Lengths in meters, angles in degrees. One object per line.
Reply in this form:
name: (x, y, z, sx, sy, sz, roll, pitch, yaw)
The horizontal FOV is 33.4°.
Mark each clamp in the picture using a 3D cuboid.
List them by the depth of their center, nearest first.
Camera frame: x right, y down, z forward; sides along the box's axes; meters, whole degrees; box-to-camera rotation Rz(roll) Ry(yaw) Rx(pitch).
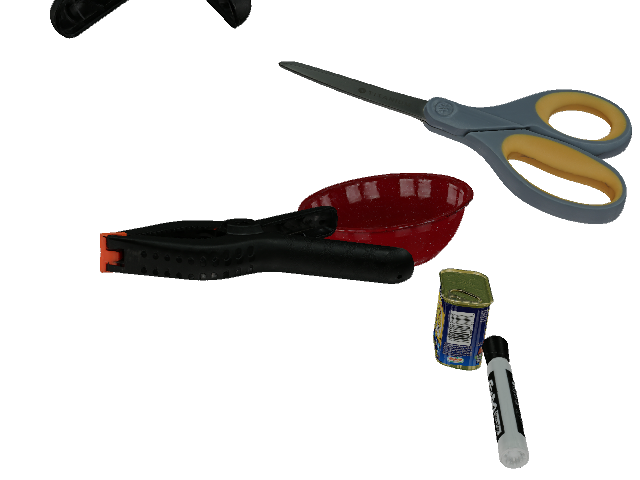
clamp: (-0.085, -0.180, 0.672, 0.120, 0.171, 0.039, 9, -42, 11)
clamp: (-0.048, 0.006, 0.758, 0.209, 0.036, 0.165, -4, 14, -26)

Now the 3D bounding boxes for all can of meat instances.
can of meat: (0.161, 0.090, 1.219, 0.057, 0.084, 0.102, 6, 19, 1)

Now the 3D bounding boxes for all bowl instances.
bowl: (0.062, -0.013, 0.983, 0.162, 0.055, 0.162, -7, 19, 2)

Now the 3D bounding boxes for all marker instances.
marker: (0.125, 0.106, 0.730, 0.020, 0.020, 0.121, 0, 33, 2)

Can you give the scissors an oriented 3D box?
scissors: (0.084, -0.076, 0.590, 0.202, 0.016, 0.096, 33, 56, 20)
